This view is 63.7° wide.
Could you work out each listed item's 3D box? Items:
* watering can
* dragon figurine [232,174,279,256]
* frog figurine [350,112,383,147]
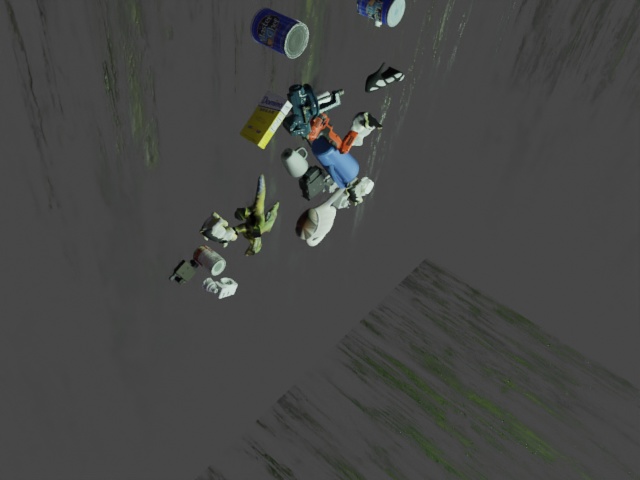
[{"bbox_3d":[0.007,-0.118,2.343,0.225,0.105,0.342,-11,129,-57],"label":"watering can"},{"bbox_3d":[-0.229,-0.092,1.989,0.403,0.122,0.246,-67,171,24],"label":"dragon figurine"},{"bbox_3d":[0.172,-0.484,2.257,0.157,0.122,0.140,-30,-174,41],"label":"frog figurine"}]
